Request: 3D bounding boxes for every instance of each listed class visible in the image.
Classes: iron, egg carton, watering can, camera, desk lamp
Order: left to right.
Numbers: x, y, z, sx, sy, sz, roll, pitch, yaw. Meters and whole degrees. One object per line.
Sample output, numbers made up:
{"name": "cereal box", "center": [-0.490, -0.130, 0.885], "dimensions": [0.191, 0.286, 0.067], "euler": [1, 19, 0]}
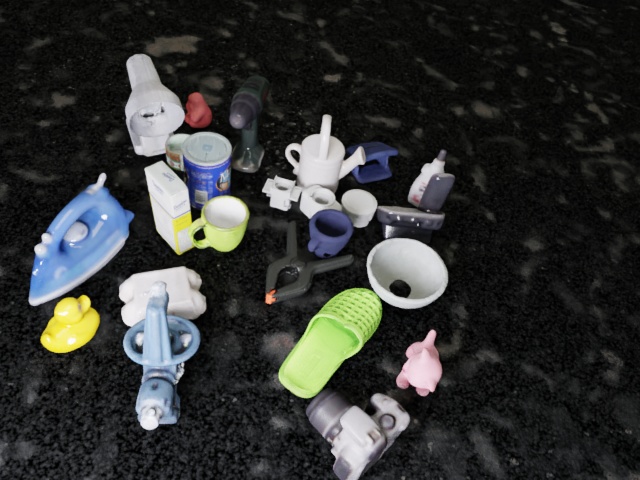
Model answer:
{"name": "iron", "center": [-0.467, -0.009, 1.079], "dimensions": [0.118, 0.141, 0.258], "euler": [22, 49, 9]}
{"name": "desk lamp", "center": [-0.385, -0.292, 1.292], "dimensions": [0.118, 0.213, 0.203], "euler": [-14, 53, -21]}
{"name": "egg carton", "center": [-0.290, 0.109, 1.059], "dimensions": [0.150, 0.069, 0.107], "euler": [-9, 52, -18]}
{"name": "watering can", "center": [0.013, -0.196, 1.297], "dimensions": [0.173, 0.194, 0.100], "euler": [-7, 51, -16]}
{"name": "camera", "center": [0.056, 0.296, 0.941], "dimensions": [0.143, 0.101, 0.136], "euler": [-34, 62, -32]}

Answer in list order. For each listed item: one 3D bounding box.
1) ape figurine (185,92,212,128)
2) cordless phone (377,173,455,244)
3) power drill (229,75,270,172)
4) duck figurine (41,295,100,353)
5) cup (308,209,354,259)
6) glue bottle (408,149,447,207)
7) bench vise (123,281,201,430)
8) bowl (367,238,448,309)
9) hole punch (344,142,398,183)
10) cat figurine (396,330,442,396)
{"name": "ape figurine", "center": [-0.305, -0.325, 1.417], "dimensions": [0.076, 0.092, 0.078], "euler": [7, 49, -4]}
{"name": "cordless phone", "center": [0.208, -0.085, 1.244], "dimensions": [0.147, 0.185, 0.094], "euler": [2, 49, -8]}
{"name": "power drill", "center": [-0.165, -0.263, 1.312], "dimensions": [0.075, 0.208, 0.229], "euler": [11, 48, -1]}
{"name": "duck figurine", "center": [-0.437, 0.139, 0.994], "dimensions": [0.077, 0.086, 0.105], "euler": [33, 52, 18]}
{"name": "cup", "center": [0.011, 0.004, 1.189], "dimensions": [0.091, 0.095, 0.118], "euler": [32, 51, 17]}
{"name": "glue bottle", "center": [0.257, -0.140, 1.308], "dimensions": [0.078, 0.173, 0.037], "euler": [25, 50, 12]}
{"name": "bench vise", "center": [-0.243, 0.180, 0.906], "dimensions": [0.122, 0.220, 0.207], "euler": [-11, 52, -19]}
{"name": "bowl", "center": [0.171, 0.080, 1.167], "dimensions": [0.167, 0.075, 0.167], "euler": [5, 49, -6]}
{"name": "hole punch", "center": [0.121, -0.204, 1.393], "dimensions": [0.109, 0.091, 0.101], "euler": [-16, 54, -22]}
{"name": "cat figurine", "center": [0.186, 0.219, 1.021], "dimensions": [0.067, 0.118, 0.128], "euler": [20, 49, 7]}
